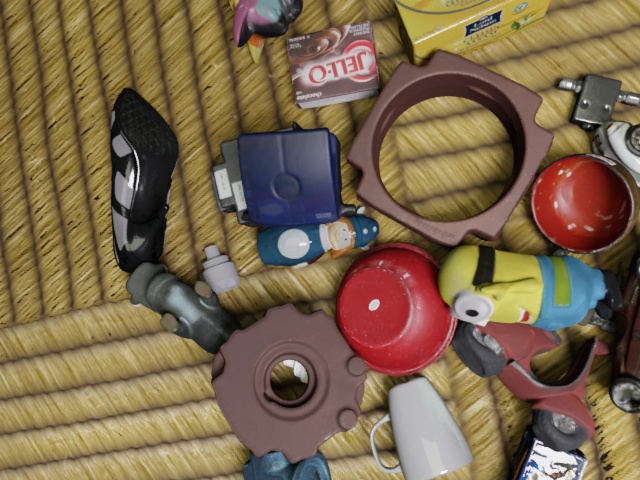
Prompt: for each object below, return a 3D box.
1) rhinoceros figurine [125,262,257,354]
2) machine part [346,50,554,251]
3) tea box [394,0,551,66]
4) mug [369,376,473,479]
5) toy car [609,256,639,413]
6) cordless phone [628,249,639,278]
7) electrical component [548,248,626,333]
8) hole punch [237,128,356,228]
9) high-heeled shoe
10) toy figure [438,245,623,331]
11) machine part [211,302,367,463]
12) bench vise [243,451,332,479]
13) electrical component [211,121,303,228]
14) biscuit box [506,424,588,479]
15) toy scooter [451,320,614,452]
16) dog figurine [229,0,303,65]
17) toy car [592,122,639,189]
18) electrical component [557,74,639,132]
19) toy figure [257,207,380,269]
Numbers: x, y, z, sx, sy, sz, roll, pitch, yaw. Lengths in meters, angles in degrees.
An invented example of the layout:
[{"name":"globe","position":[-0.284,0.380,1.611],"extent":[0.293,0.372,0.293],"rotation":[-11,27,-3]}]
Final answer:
[{"name":"rhinoceros figurine","position":[-0.160,0.093,0.687],"extent":[0.190,0.112,0.073],"rotation":[34,77,0]},{"name":"machine part","position":[0.151,-0.103,0.643],"extent":[0.202,0.087,0.201],"rotation":[30,93,11]},{"name":"tea box","position":[0.181,-0.275,0.643],"extent":[0.170,0.098,0.068],"rotation":[-21,82,11]},{"name":"mug","position":[0.111,0.222,0.637],"extent":[0.110,0.080,0.107],"rotation":[-22,71,15]},{"name":"toy car","position":[0.343,0.086,0.568],"extent":[0.053,0.089,0.202],"rotation":[14,107,40]},{"name":"cordless phone","position":[0.432,0.087,0.585],"extent":[0.184,0.088,0.146],"rotation":[15,91,24]},{"name":"electrical component","position":[0.304,0.053,0.623],"extent":[0.102,0.045,0.078],"rotation":[20,118,15]},{"name":"hole punch","position":[-0.033,-0.072,0.621],"extent":[0.142,0.092,0.115],"rotation":[-3,89,7]},{"name":"high-heeled shoe","position":[-0.262,-0.081,0.751],"extent":[0.145,0.086,0.249],"rotation":[-42,57,37]},{"name":"toy figure","position":[0.218,0.051,0.576],"extent":[0.180,0.089,0.082],"rotation":[-1,129,3]},{"name":"machine part","position":[-0.035,0.160,0.614],"extent":[0.179,0.056,0.179],"rotation":[2,76,-7]},{"name":"bench vise","position":[0.000,0.347,0.622],"extent":[0.241,0.128,0.223],"rotation":[-7,77,22]},{"name":"electrical component","position":[-0.074,-0.081,0.702],"extent":[0.134,0.058,0.115],"rotation":[-14,81,11]},{"name":"biscuit box","position":[0.232,0.319,0.608],"extent":[0.059,0.063,0.202],"rotation":[20,90,14]},{"name":"toy scooter","position":[0.250,0.131,0.610],"extent":[0.135,0.075,0.184],"rotation":[-37,66,-15]},{"name":"dog figurine","position":[-0.118,-0.348,0.707],"extent":[0.192,0.108,0.219],"rotation":[-1,88,11]},{"name":"toy car","position":[0.389,-0.059,0.595],"extent":[0.202,0.073,0.056],"rotation":[42,94,11]},{"name":"electrical component","position":[0.328,-0.162,0.642],"extent":[0.094,0.021,0.063],"rotation":[19,91,12]},{"name":"toy figure","position":[-0.001,-0.001,0.684],"extent":[0.155,0.058,0.064],"rotation":[-10,123,9]}]
